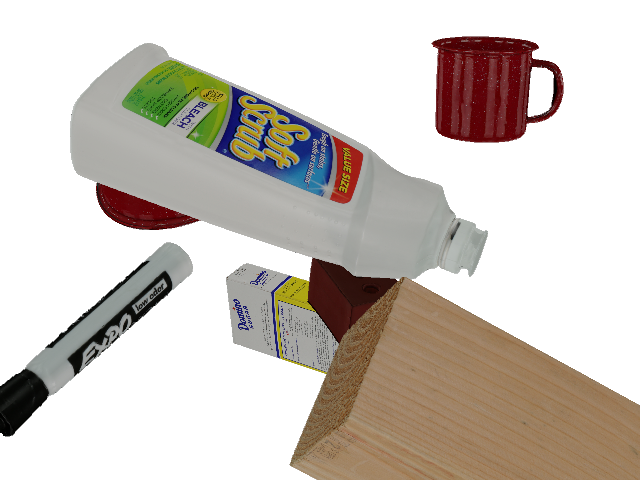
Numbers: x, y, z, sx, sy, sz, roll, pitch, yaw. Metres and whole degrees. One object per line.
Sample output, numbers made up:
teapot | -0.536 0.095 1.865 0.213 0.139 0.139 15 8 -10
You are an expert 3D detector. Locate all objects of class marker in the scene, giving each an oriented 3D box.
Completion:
marker | -0.100 0.041 0.462 0.020 0.020 0.121 0 33 42

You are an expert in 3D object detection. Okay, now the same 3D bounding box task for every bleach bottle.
bleach bottle | -0.020 -0.040 0.643 0.251 0.068 0.102 21 41 14

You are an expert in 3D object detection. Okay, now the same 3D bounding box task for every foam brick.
foam brick | 0.030 0.047 0.874 0.052 0.051 0.078 -12 37 -23

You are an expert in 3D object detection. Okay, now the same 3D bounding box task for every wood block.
wood block | 0.102 0.118 0.572 0.206 0.090 0.090 29 -33 -7

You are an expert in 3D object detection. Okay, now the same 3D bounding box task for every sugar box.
sugar box | -0.018 0.090 1.166 0.176 0.093 0.048 18 37 30

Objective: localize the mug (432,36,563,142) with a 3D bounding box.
mug | 0.156 -0.134 0.947 0.117 0.081 0.093 5 19 13

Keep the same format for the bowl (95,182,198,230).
bowl | -0.134 -0.084 0.957 0.162 0.162 0.055 0 -44 19
